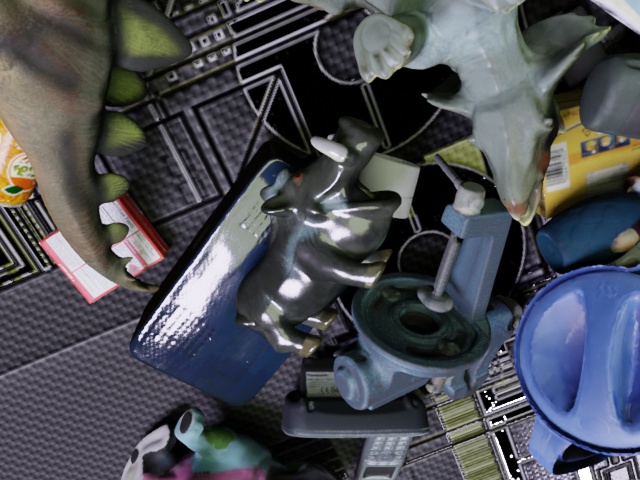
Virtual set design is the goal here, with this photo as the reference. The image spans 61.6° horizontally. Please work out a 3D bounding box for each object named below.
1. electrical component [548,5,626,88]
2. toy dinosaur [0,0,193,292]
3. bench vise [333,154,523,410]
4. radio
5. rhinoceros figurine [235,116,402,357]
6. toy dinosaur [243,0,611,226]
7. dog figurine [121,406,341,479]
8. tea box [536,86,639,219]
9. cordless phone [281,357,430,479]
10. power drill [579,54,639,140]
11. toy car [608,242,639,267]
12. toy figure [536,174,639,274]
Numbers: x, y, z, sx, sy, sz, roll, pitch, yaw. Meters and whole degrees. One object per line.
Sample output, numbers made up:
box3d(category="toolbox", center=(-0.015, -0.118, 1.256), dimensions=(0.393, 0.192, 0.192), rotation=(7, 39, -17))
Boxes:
box3d(category="electrical component", center=(0.221, -0.172, 0.475), dimensions=(0.094, 0.021, 0.063), rotation=(-34, 109, 8))
box3d(category="toy dinosaur", center=(-0.184, -0.140, 0.344), dimensions=(0.198, 0.105, 0.470), rotation=(-23, 130, -39))
box3d(category="bench vise", center=(0.120, 0.054, 0.474), dimensions=(0.224, 0.129, 0.240), rotation=(-7, 127, -21))
box3d(category="radio", center=(-0.061, 0.037, 0.503), dimensions=(0.131, 0.073, 0.229), rotation=(34, 105, -17))
box3d(category="rhinoceros figurine", center=(-0.001, -0.001, 0.415), dimensions=(0.112, 0.073, 0.190), rotation=(34, 113, 8))
box3d(category="toy dinosaur", center=(0.046, -0.196, 0.387), dimensions=(0.405, 0.192, 0.131), rotation=(46, 117, 10))
box3d(category="dog figurine", center=(-0.081, 0.274, 0.569), dimensions=(0.219, 0.108, 0.191), rotation=(32, 128, -28))
box3d(category="tea box", center=(0.265, -0.092, 0.484), dimensions=(0.170, 0.068, 0.098), rotation=(-14, 112, -1))
box3d(category="cordless phone", center=(0.030, 0.215, 0.581), dimensions=(0.147, 0.089, 0.184), rotation=(1, 129, -6))
box3d(category="power drill", center=(0.309, -0.060, 0.359), dimensions=(0.232, 0.207, 0.085), rotation=(10, 140, 2))
box3d(category="toy car", center=(0.339, -0.023, 0.492), dimensions=(0.202, 0.074, 0.056), rotation=(-22, 141, -13))
box3d(category="toy figure", center=(0.257, -0.025, 0.441), dimensions=(0.154, 0.064, 0.057), rotation=(-26, 148, 1))
